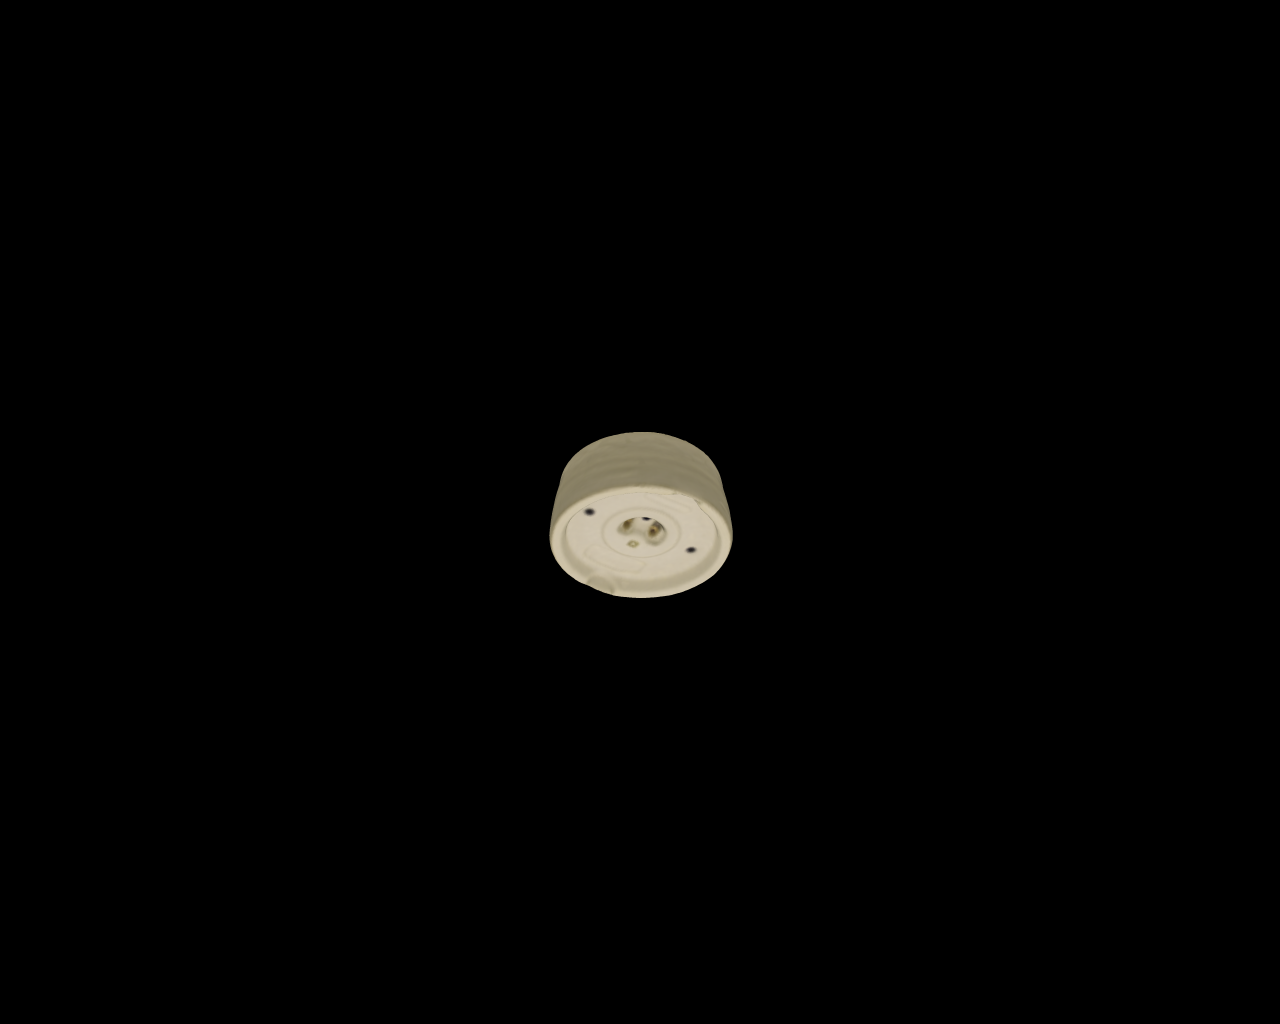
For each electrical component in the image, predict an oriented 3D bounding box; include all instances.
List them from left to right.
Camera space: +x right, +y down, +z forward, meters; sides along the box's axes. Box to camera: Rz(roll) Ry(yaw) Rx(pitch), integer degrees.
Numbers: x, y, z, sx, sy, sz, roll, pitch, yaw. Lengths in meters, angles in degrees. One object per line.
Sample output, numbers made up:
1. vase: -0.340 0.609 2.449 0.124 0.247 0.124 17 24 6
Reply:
1. electrical component: 0.001 -0.003 0.650 0.108 0.060 0.108 0 -40 0
